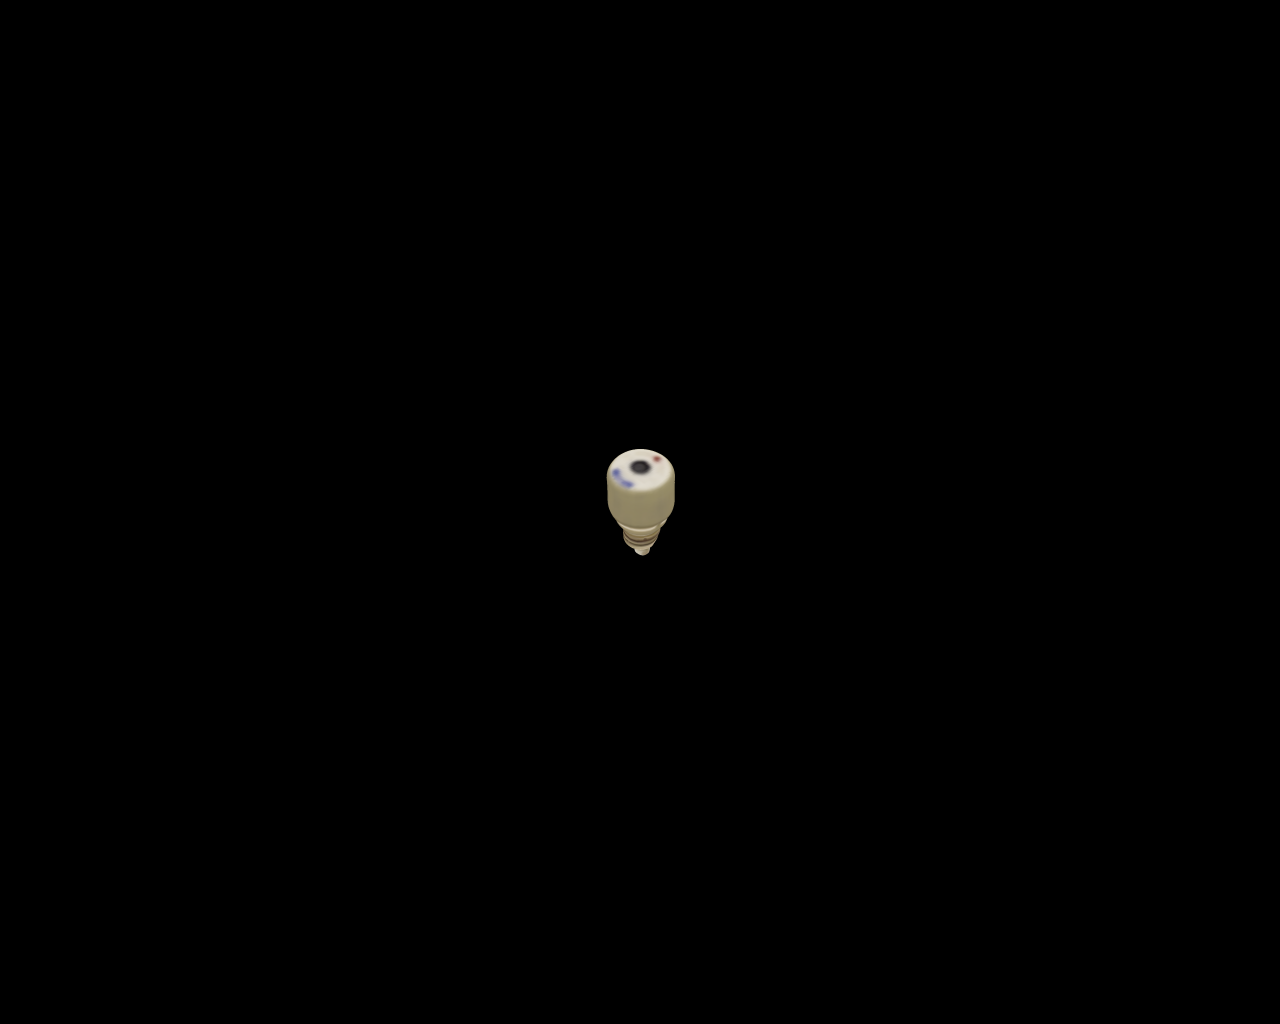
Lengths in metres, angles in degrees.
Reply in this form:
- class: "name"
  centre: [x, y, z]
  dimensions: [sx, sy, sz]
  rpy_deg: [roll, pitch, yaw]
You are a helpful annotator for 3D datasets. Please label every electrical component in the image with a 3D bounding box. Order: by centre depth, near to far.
- class: "electrical component"
  centre: [0.001, -0.003, 0.650]
  dimensions: [0.040, 0.040, 0.078]
  rpy_deg: [0, -45, 0]
